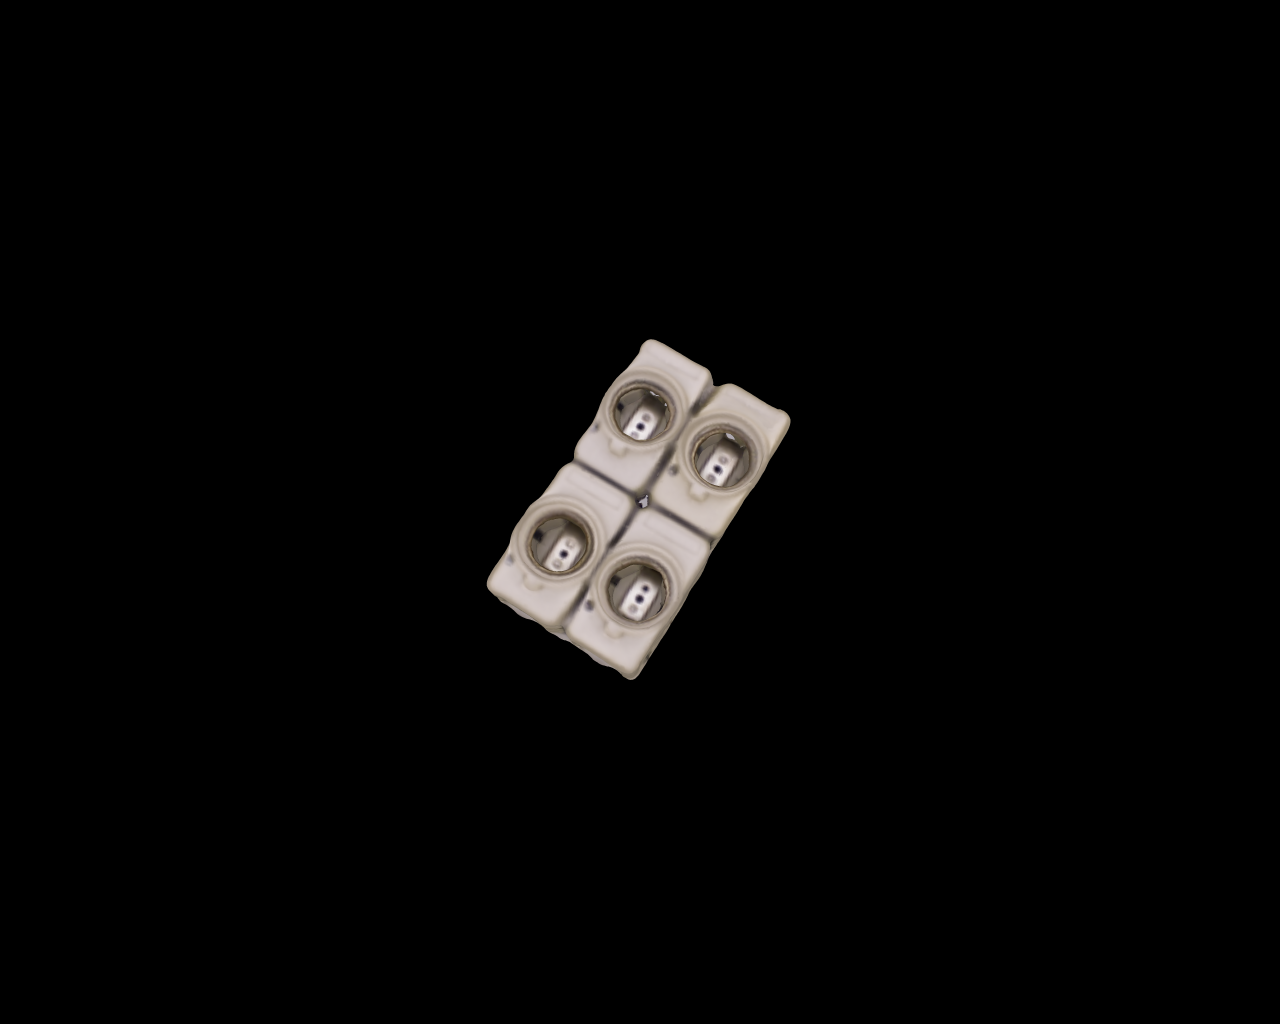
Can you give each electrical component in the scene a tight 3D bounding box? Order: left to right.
[{"bbox_3d":[0.001,-0.003,0.650,0.105,0.186,0.060,31,-11,7],"label":"electrical component"}]
